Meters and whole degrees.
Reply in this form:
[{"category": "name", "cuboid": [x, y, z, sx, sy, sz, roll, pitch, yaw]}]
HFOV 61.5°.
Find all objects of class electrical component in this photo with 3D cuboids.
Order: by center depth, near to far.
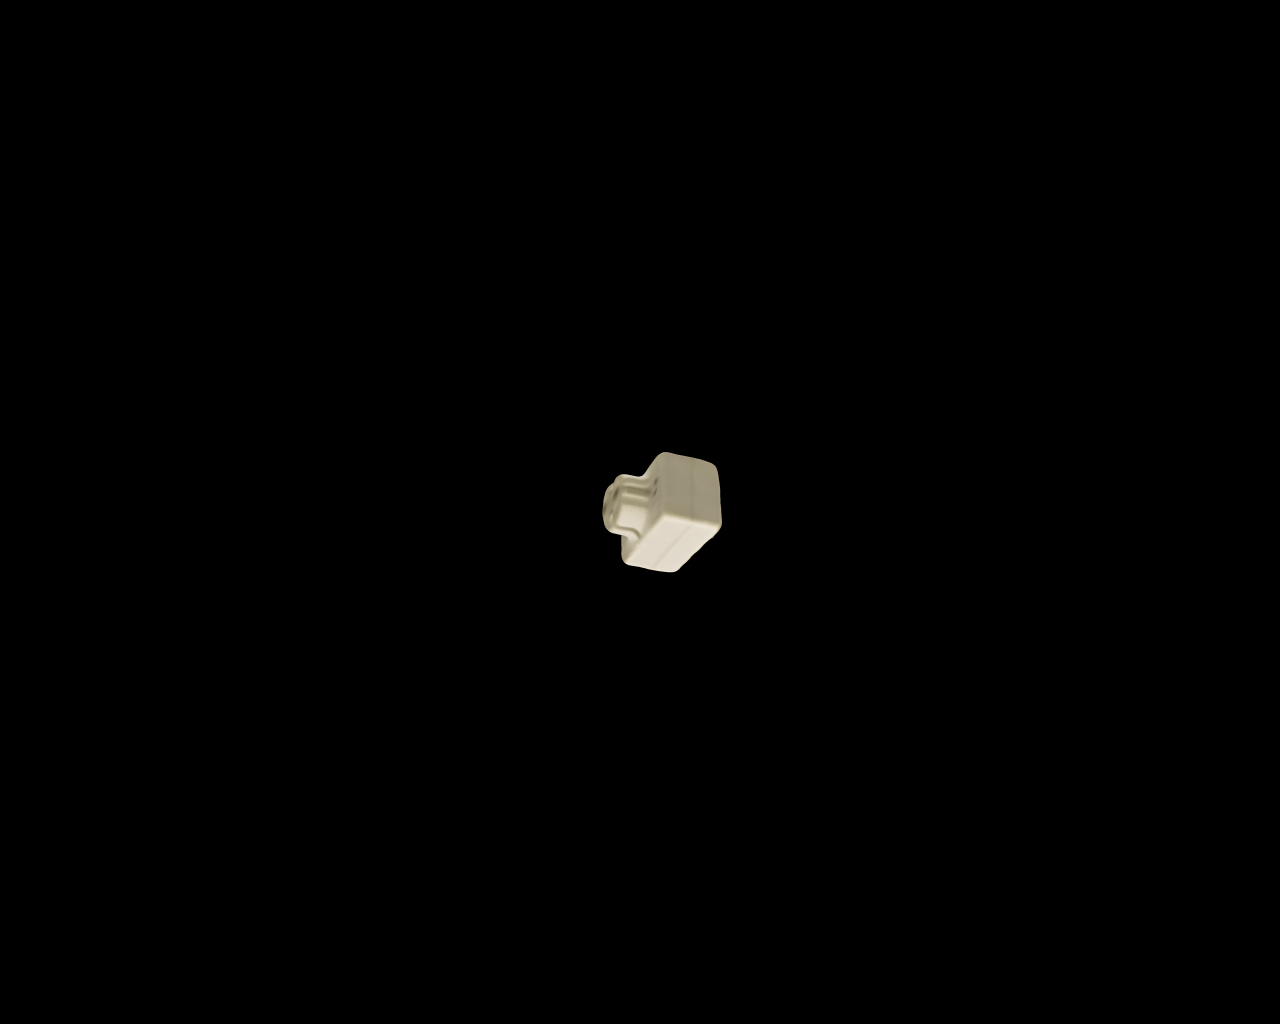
[{"category": "electrical component", "cuboid": [0.001, -0.003, 0.650, 0.077, 0.047, 0.065, 12, -33, -19]}]
